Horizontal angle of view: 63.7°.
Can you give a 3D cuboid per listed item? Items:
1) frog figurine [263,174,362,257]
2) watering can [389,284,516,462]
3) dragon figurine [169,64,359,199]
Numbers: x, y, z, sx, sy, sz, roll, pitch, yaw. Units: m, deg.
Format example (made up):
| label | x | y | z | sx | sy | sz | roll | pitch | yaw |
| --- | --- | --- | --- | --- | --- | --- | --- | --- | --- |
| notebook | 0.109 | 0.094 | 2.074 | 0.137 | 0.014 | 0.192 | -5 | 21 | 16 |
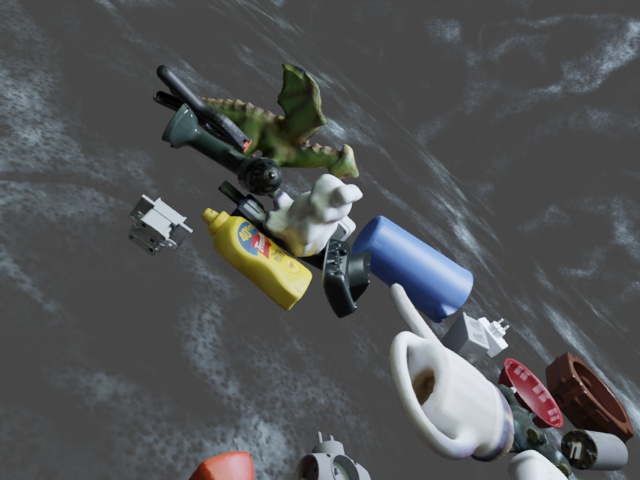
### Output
| label | x | y | z | sx | sy | sz | roll | pitch | yaw |
| --- | --- | --- | --- | --- | --- | --- | --- | --- | --- |
| frog figurine | 0.003 | -0.042 | 0.828 | 0.139 | 0.158 | 0.122 | -40 | 114 | -63 |
| watering can | 0.203 | 0.220 | 0.858 | 0.223 | 0.102 | 0.355 | 37 | 25 | -15 |
| dragon figurine | -0.095 | -0.241 | 1.019 | 0.409 | 0.239 | 0.124 | 42 | 28 | -7 |
